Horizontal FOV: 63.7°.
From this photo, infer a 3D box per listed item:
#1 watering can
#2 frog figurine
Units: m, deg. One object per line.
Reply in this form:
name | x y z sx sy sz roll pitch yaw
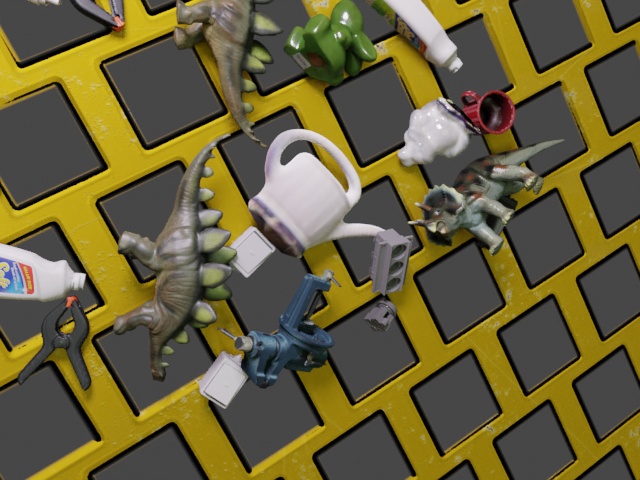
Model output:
watering can | 0.003 -0.052 1.024 0.226 0.104 0.343 -44 112 -10
frog figurine | 0.243 -0.218 1.102 0.136 0.125 0.157 31 120 -23
